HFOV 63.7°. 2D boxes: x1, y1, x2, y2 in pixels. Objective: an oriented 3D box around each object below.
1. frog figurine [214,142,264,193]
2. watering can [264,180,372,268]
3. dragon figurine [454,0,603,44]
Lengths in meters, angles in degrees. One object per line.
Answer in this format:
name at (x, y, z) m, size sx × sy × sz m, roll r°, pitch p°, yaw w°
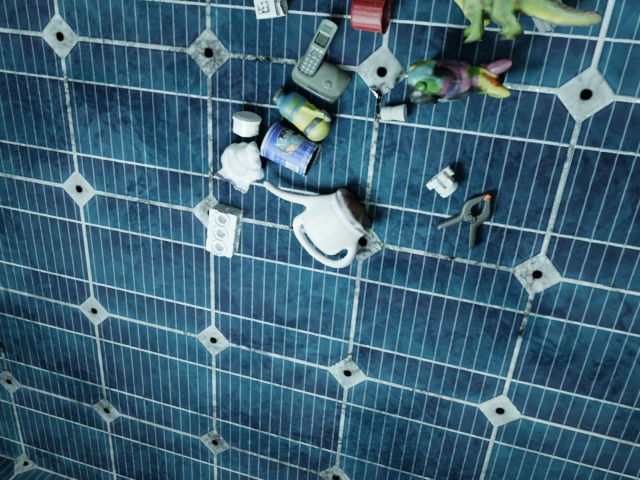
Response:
frog figurine at (-0.216, -0.232, 1.486) m, size 0.124 × 0.138 × 0.156 m, roll -25°, pitch -24°, yaw -49°
watering can at (0.005, -0.075, 1.496) m, size 0.222 × 0.345 × 0.106 m, roll -33°, pitch 10°, yaw 25°
dragon figurine at (0.394, -0.563, 1.120) m, size 0.411 × 0.239 × 0.124 m, roll 9°, pitch 28°, yaw 41°
